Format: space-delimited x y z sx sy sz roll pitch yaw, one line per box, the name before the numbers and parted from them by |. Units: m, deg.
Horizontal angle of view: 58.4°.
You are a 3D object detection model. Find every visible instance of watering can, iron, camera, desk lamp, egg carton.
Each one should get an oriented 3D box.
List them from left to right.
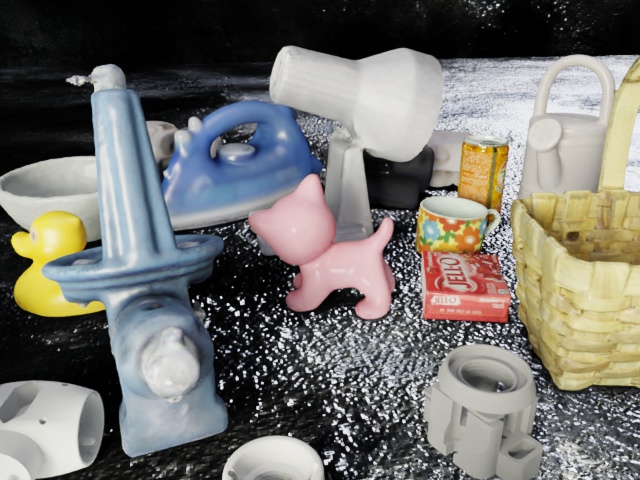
camera | -0.230 -0.124 0.819 0.136 0.101 0.143 18 29 35
iron | -0.113 -0.110 0.738 0.118 0.141 0.259 19 30 37
desk lamp | 0.024 -0.104 0.633 0.203 0.214 0.117 -7 24 -16
egg carton | 0.175 -0.122 0.859 0.150 0.069 0.107 3 24 6
watering can | 0.315 -0.133 0.727 0.100 0.194 0.173 8 25 17

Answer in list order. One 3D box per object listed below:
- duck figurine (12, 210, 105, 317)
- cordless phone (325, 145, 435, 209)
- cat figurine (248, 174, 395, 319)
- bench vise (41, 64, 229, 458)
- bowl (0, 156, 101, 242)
duck figurine | -0.225 0.016 0.515 0.104 0.086 0.077 1 23 1
cordless phone | 0.080 -0.142 0.759 0.147 0.185 0.094 1 23 2
cat figurine | 0.005 0.002 0.509 0.127 0.118 0.067 3 24 7
bench vise | -0.104 0.006 0.370 0.122 0.220 0.206 -19 30 -38
bowl | -0.277 -0.042 0.663 0.167 0.075 0.167 0 23 0
